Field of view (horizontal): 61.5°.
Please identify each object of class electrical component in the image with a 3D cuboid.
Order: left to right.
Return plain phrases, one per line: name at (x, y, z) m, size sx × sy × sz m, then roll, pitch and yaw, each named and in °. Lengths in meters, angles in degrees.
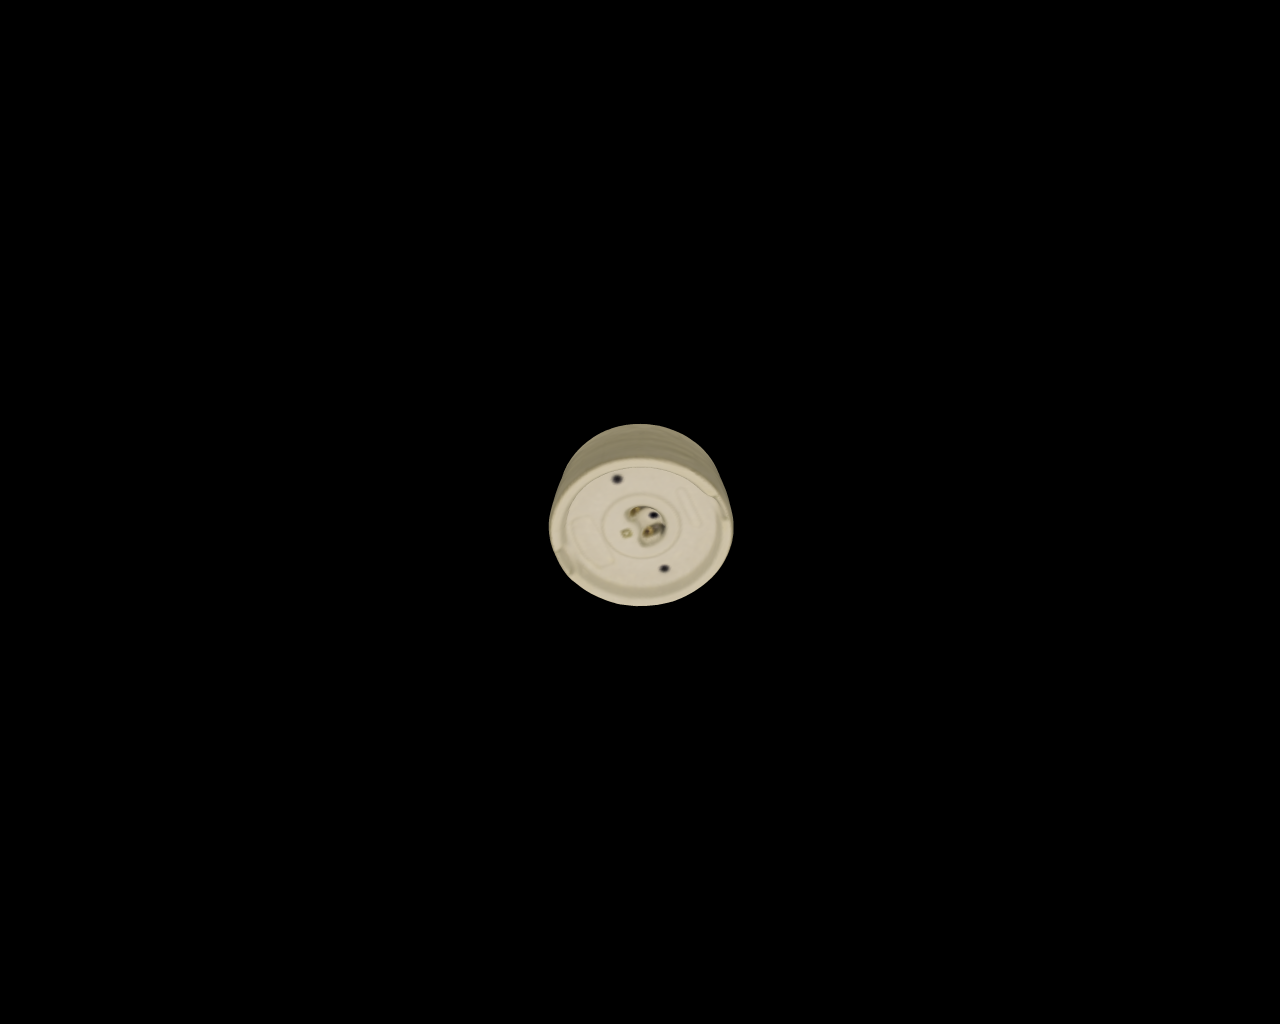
electrical component at (0.001, -0.003, 0.650) m, size 0.108 × 0.108 × 0.060 m, roll 0°, pitch 34°, yaw 0°
